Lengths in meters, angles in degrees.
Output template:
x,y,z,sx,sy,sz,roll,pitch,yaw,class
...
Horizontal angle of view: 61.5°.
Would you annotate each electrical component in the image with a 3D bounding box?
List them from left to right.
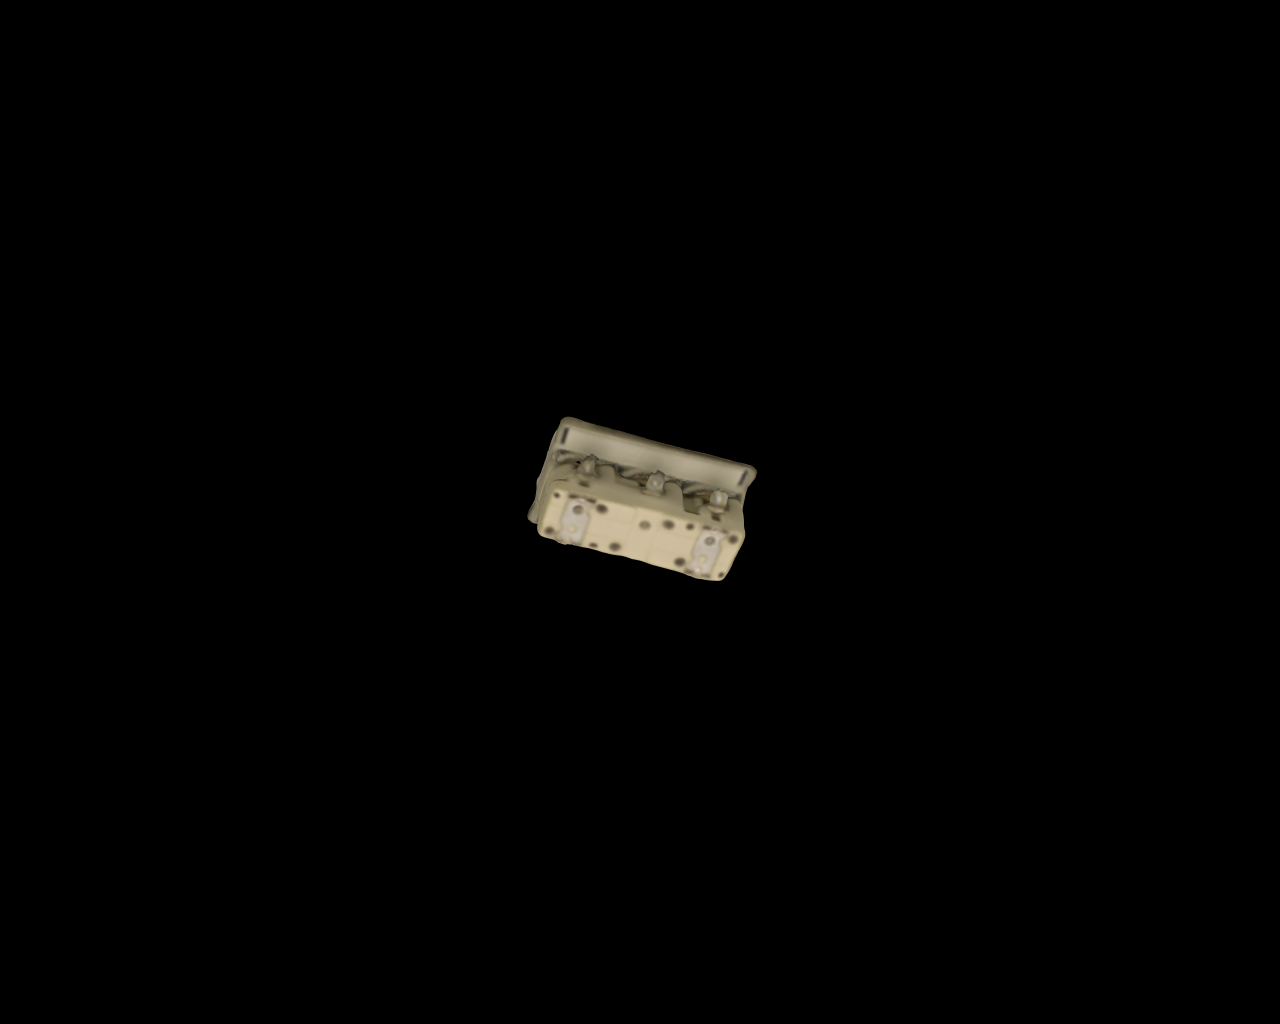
x,y,z,sx,sy,sz,roll,pitch,yaw,class
0.001,-0.003,0.650,0.121,0.078,0.063,15,36,-11,electrical component
